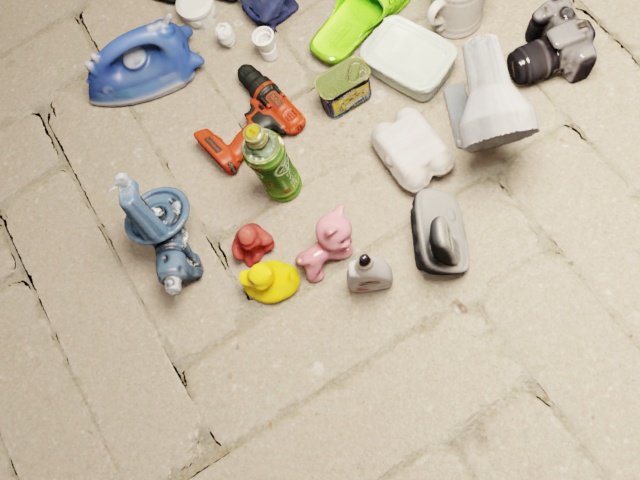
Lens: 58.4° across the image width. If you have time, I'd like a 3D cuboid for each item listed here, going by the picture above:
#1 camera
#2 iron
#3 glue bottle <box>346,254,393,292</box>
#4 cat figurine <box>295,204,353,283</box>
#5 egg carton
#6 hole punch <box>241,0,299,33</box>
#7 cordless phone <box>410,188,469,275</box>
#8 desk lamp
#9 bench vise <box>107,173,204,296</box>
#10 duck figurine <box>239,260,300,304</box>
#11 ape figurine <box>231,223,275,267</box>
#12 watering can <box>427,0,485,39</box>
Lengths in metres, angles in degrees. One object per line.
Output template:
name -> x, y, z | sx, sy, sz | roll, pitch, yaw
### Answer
camera -> 0.403, -0.348, 1.022 | 0.137, 0.101, 0.143 | -21, 72, 3
iron -> -0.369, -0.354, 1.127 | 0.258, 0.141, 0.118 | -24, 71, 2
glue bottle -> 0.076, 0.049, 0.921 | 0.078, 0.173, 0.037 | -12, 72, 6
cat figurine -> 0.009, 0.003, 0.974 | 0.128, 0.118, 0.067 | -42, 72, -4
egg carton -> 0.162, -0.161, 1.023 | 0.107, 0.069, 0.150 | -34, 72, -1
hole punch -> -0.109, -0.491, 1.151 | 0.101, 0.091, 0.108 | -40, 72, -4
cordless phone -> 0.193, -0.026, 0.918 | 0.094, 0.185, 0.147 | -10, 72, 6
desk lamp -> 0.272, -0.223, 0.947 | 0.118, 0.214, 0.203 | -12, 72, 6
bench vise -> -0.267, -0.020, 0.972 | 0.121, 0.220, 0.207 | -35, 72, -2
duck figurine -> -0.090, 0.066, 0.989 | 0.104, 0.086, 0.077 | -4, 73, 8
ape figurine -> -0.122, 0.001, 1.010 | 0.077, 0.092, 0.076 | -4, 73, 8
watering can -> 0.253, -0.469, 1.032 | 0.100, 0.194, 0.173 | 17, 77, 14
